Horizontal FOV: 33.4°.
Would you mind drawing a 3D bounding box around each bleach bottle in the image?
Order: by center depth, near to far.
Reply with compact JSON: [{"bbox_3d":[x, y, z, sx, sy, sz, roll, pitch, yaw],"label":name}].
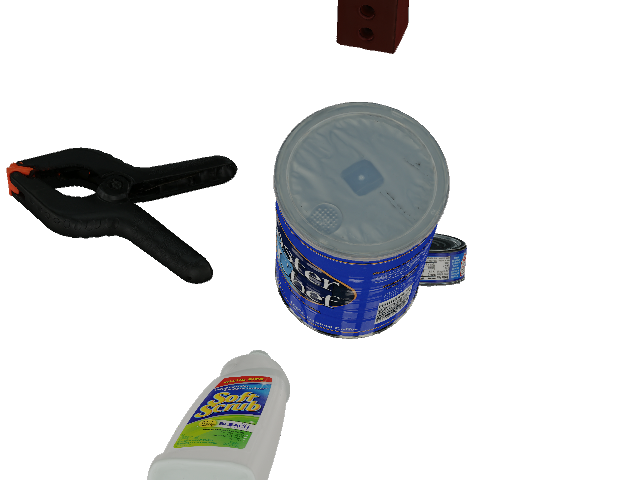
[{"bbox_3d":[-0.088,0.175,1.037,0.102,0.068,0.250,1,21,6],"label":"bleach bottle"}]

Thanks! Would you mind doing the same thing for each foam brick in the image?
[{"bbox_3d":[0.045,-0.204,0.893,0.053,0.078,0.051,12,47,12],"label":"foam brick"}]

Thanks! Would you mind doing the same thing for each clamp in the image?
[{"bbox_3d":[-0.146,-0.037,0.807,0.171,0.039,0.120,19,43,1],"label":"clamp"}]

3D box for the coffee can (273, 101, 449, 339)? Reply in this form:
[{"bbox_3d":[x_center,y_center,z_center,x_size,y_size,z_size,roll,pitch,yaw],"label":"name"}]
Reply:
[{"bbox_3d":[0.022,-0.008,0.680,0.103,0.103,0.140,0,-24,-2],"label":"coffee can"}]

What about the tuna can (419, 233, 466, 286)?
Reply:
[{"bbox_3d":[0.093,0.016,0.994,0.086,0.034,0.086,3,12,-1],"label":"tuna can"}]
